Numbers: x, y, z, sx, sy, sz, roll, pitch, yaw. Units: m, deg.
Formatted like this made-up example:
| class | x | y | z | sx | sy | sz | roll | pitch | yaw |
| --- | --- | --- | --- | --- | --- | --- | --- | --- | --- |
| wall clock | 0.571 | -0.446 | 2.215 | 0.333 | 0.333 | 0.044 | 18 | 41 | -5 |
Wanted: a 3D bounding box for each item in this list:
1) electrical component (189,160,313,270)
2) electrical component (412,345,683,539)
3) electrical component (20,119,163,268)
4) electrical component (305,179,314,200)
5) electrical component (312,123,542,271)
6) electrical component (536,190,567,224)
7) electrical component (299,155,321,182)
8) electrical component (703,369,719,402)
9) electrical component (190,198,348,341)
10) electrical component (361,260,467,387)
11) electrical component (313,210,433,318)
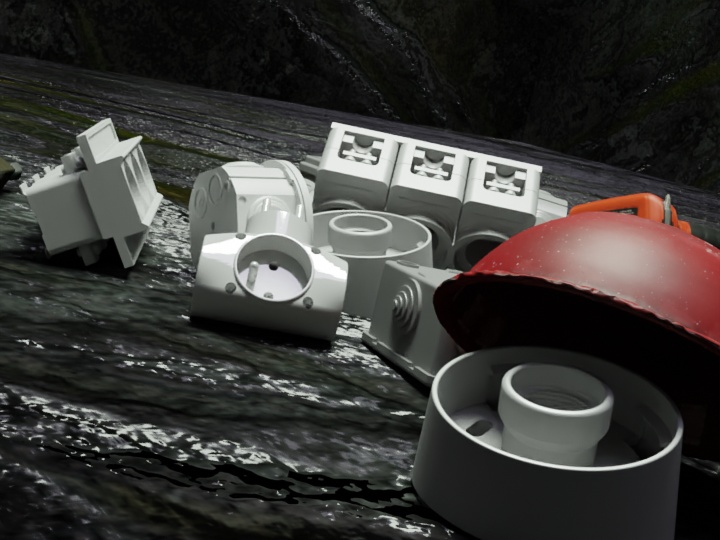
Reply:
| class | x | y | z | sx | sy | sz | roll | pitch | yaw |
| --- | --- | --- | --- | --- | --- | --- | --- | --- | --- |
| electrical component | -0.066 | -0.026 | 0.644 | 0.051 | 0.080 | 0.080 | -2 | 16 | -33 |
| electrical component | 0.069 | 0.070 | 0.397 | 0.099 | 0.064 | 0.099 | 4 | 22 | -2 |
| electrical component | -0.163 | -0.047 | 0.665 | 0.063 | 0.078 | 0.121 | -18 | 14 | -2 |
| electrical component | -0.044 | -0.047 | 0.864 | 0.079 | 0.043 | 0.077 | 15 | 11 | 15 |
| electrical component | 0.043 | -0.036 | 0.756 | 0.150 | 0.089 | 0.061 | 12 | 45 | 2 |
| electrical component | 0.133 | -0.029 | 0.876 | 0.051 | 0.080 | 0.080 | 17 | 11 | 0 |
| electrical component | 0.013 | -0.061 | 0.967 | 0.109 | 0.056 | 0.109 | 4 | 14 | -37 |
| electrical component | 0.201 | 0.061 | 0.520 | 0.099 | 0.064 | 0.099 | 12 | 11 | -2 |
| electrical component | -0.046 | -0.005 | 0.580 | 0.077 | 0.079 | 0.044 | 11 | -33 | -6 |
| electrical component | 0.060 | 0.031 | 0.567 | 0.100 | 0.048 | 0.100 | 10 | 8 | -24 |
| electrical component | 0.000 | 0.000 | 0.684 | 0.099 | 0.064 | 0.099 | 2 | 21 | -1 |
